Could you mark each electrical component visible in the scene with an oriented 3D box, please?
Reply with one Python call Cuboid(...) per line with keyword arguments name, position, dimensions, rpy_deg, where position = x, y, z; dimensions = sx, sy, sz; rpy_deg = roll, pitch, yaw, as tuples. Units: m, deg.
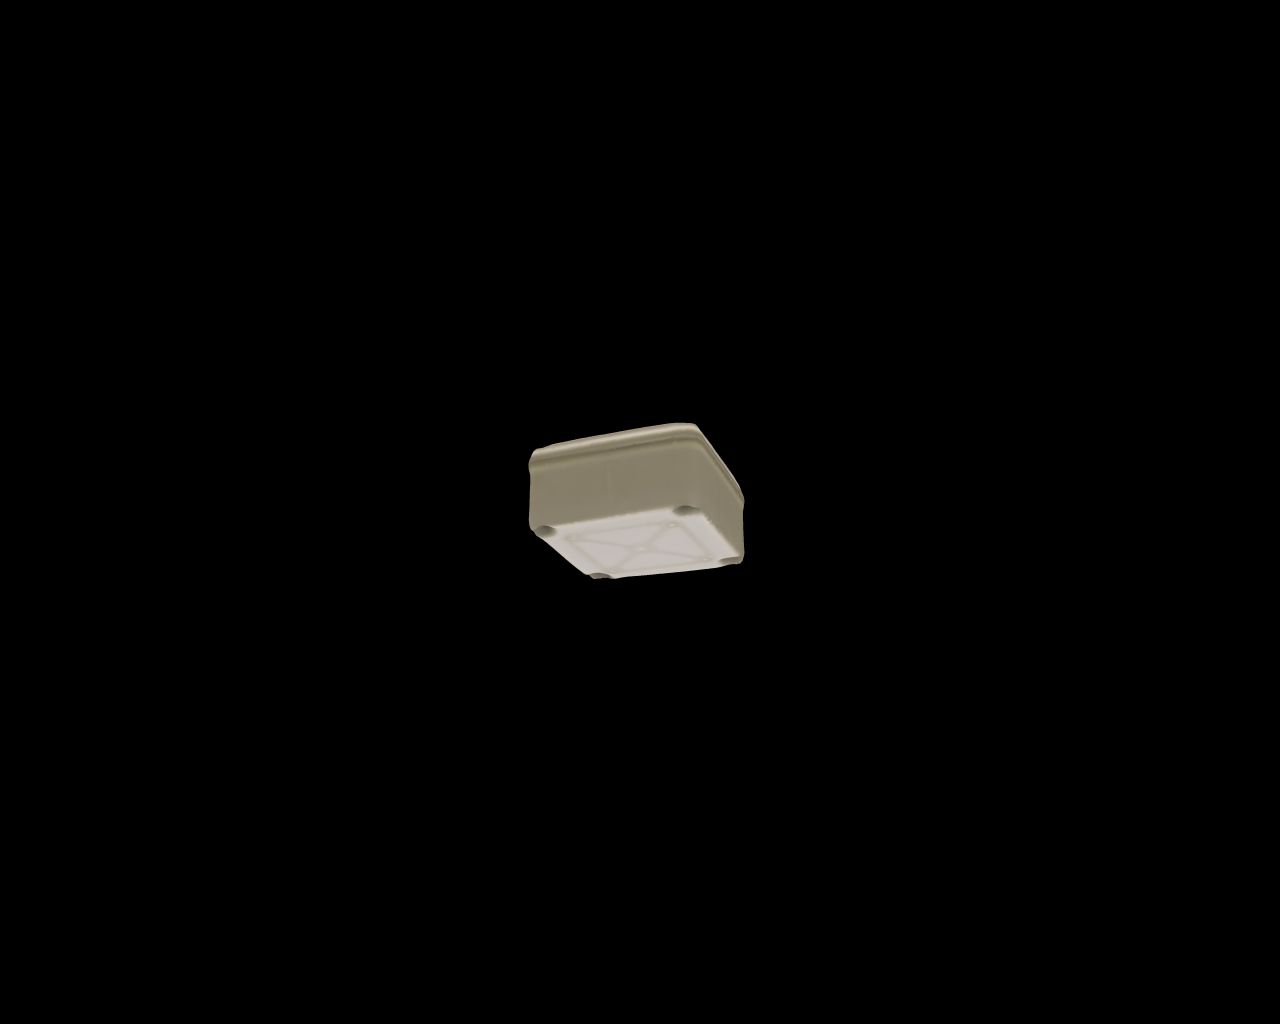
Cuboid(name="electrical component", position=(0.001, -0.003, 0.650), dimensions=(0.109, 0.056, 0.108), rpy_deg=(-8, -23, 18))
